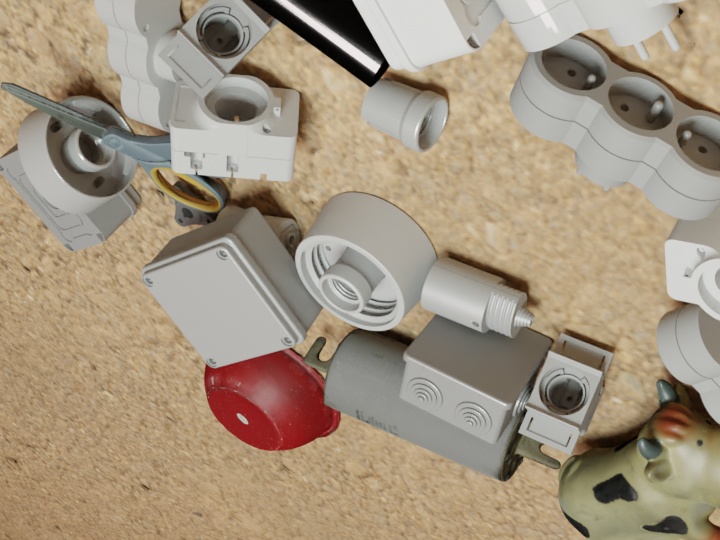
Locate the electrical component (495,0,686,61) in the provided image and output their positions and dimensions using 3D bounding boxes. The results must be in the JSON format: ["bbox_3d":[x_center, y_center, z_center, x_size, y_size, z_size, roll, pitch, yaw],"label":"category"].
[{"bbox_3d":[0.141,-0.142,0.561,0.138,0.052,0.073,-11,123,47],"label":"electrical component"}]

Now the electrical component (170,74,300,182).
[{"bbox_3d":[-0.091,-0.104,0.783,0.089,0.050,0.055,4,143,-5],"label":"electrical component"}]

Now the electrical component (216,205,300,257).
[{"bbox_3d":[-0.084,-0.029,0.902,0.065,0.044,0.044,9,136,28],"label":"electrical component"}]

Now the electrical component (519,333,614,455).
[{"bbox_3d":[0.155,0.094,0.802,0.042,0.081,0.064,22,171,22],"label":"electrical component"}]

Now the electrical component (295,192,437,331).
[{"bbox_3d":[0.000,0.000,0.842,0.108,0.060,0.108,24,143,19],"label":"electrical component"}]

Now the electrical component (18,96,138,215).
[{"bbox_3d":[-0.241,-0.098,0.916,0.064,0.099,0.099,-16,119,42],"label":"electrical component"}]

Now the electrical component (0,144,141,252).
[{"bbox_3d":[-0.267,-0.080,0.990,0.078,0.057,0.113,-11,123,47],"label":"electrical component"}]

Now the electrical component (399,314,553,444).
[{"bbox_3d":[0.087,0.076,0.820,0.100,0.099,0.048,25,131,18],"label":"electrical component"}]

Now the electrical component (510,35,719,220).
[{"bbox_3d":[0.150,-0.074,0.632,0.138,0.052,0.073,32,146,8],"label":"electrical component"}]

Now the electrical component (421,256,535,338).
[{"bbox_3d":[0.091,0.023,0.803,0.081,0.043,0.043,22,142,22],"label":"electrical component"}]

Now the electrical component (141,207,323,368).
[{"bbox_3d":[-0.104,0.017,0.881,0.109,0.056,0.108,-18,117,38],"label":"electrical component"}]

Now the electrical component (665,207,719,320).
[{"bbox_3d":[0.231,-0.004,0.636,0.089,0.055,0.050,13,138,31],"label":"electrical component"}]

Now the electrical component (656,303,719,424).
[{"bbox_3d":[0.264,0.070,0.695,0.138,0.052,0.074,45,144,-10],"label":"electrical component"}]

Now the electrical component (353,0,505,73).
[{"bbox_3d":[0.031,-0.177,0.597,0.057,0.078,0.113,-7,126,42],"label":"electrical component"}]

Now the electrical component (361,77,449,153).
[{"bbox_3d":[0.029,-0.105,0.716,0.046,0.040,0.040,27,144,24],"label":"electrical component"}]

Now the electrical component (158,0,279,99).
[{"bbox_3d":[-0.095,-0.158,0.736,0.042,0.081,0.064,45,173,-9],"label":"electrical component"}]

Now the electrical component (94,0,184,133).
[{"bbox_3d":[-0.142,-0.159,0.793,0.074,0.052,0.138,22,142,22],"label":"electrical component"}]
